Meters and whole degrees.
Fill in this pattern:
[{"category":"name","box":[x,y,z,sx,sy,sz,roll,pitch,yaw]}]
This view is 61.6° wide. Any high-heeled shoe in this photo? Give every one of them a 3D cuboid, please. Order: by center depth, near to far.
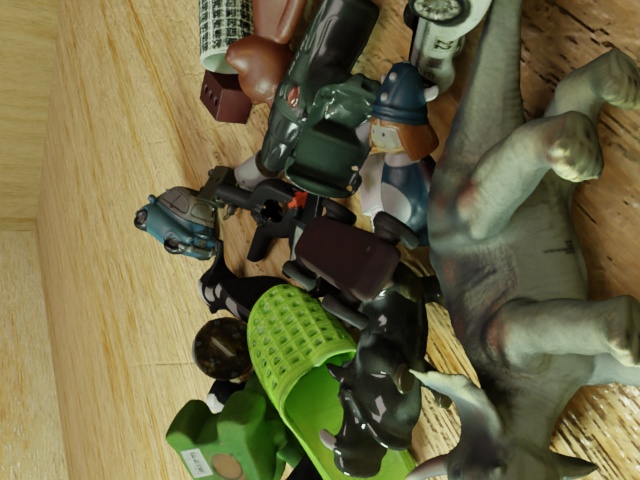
[{"category":"high-heeled shoe","box":[-0.105,0.104,0.746,0.249,0.086,0.145,46,137,44]}]

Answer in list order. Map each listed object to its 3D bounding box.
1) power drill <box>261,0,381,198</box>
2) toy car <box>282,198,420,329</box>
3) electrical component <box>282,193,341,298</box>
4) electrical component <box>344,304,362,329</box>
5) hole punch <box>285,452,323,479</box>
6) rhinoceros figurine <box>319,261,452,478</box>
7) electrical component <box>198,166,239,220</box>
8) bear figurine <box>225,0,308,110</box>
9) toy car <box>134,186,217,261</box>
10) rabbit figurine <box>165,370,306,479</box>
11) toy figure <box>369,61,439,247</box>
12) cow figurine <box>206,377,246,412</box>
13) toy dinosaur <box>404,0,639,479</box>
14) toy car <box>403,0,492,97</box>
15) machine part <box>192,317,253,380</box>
[{"category":"power drill","box":[-0.001,-0.126,0.549,0.207,0.086,0.232,-95,30,-57]},{"category":"toy car","box":[0.023,0.015,0.466,0.089,0.053,0.202,-56,20,-4]},{"category":"electrical component","box":[-0.001,-0.002,0.606,0.075,0.048,0.119,29,114,51]},{"category":"electrical component","box":[0.051,0.059,0.554,0.063,0.021,0.094,42,124,46]},{"category":"hole punch","box":[0.021,0.288,0.566,0.116,0.092,0.142,-51,41,4]},{"category":"rhinoceros figurine","box":[0.054,0.110,0.469,0.112,0.073,0.190,2,77,48]},{"category":"electrical component","box":[-0.155,-0.073,0.839,0.102,0.045,0.078,6,68,53]},{"category":"bear figurine","box":[-0.077,-0.259,0.645,0.120,0.132,0.195,45,121,52]},{"category":"toy car","box":[-0.231,-0.037,0.901,0.162,0.109,0.103,31,98,41]},{"category":"rabbit figurine","box":[-0.067,0.222,0.644,0.121,0.170,0.159,-29,98,26]},{"category":"toy figure","box":[0.073,-0.065,0.437,0.064,0.058,0.154,3,130,29]},{"category":"cow figurine","box":[-0.107,0.250,0.757,0.168,0.068,0.098,16,98,54]},{"category":"toy dinosaur","box":[0.128,0.008,0.366,0.192,0.131,0.404,-24,65,53]},{"category":"toy car","box":[0.090,-0.169,0.394,0.201,0.056,0.073,70,-150,-81]},{"category":"machine part","box":[-0.131,0.145,0.713,0.243,0.079,0.079,141,122,-71]}]
